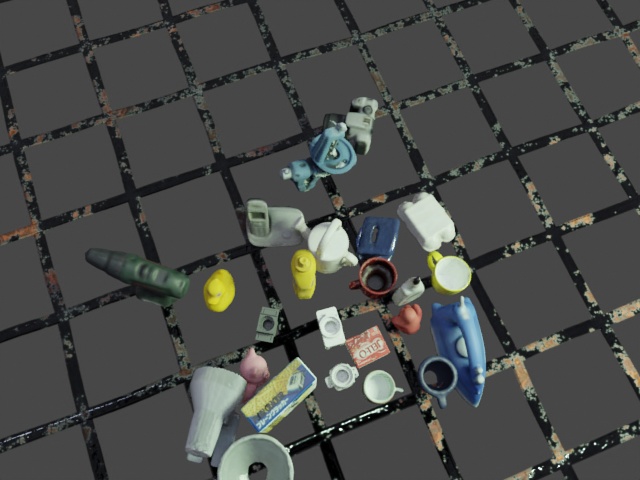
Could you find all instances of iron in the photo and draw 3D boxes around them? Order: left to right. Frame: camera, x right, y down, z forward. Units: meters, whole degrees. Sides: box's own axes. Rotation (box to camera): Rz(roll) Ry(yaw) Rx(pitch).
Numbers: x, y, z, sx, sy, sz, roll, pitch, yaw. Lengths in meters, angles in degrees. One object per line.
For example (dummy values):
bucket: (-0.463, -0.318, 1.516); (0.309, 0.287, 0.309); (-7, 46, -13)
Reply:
iron: (0.344, 0.256, 1.335); (0.118, 0.141, 0.258); (-11, 72, -5)

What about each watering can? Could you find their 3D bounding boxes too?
watering can: (0.012, 0.007, 1.383); (0.172, 0.194, 0.101); (11, 72, 3)

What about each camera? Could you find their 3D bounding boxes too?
camera: (0.079, -0.319, 1.542); (0.136, 0.101, 0.143); (10, 72, 2)

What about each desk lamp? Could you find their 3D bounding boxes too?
desk lamp: (-0.230, 0.388, 1.240); (0.118, 0.213, 0.203); (11, 72, 3)

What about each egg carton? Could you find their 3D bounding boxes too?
egg carton: (0.274, -0.047, 1.472); (0.107, 0.069, 0.150); (-33, 75, -11)

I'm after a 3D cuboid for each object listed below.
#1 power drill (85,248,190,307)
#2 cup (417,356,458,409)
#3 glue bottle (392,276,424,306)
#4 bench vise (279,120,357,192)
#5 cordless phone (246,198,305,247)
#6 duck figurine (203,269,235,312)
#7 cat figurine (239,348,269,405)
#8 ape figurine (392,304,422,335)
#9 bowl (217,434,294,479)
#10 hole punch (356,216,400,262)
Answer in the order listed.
power drill: (-0.410, 0.091, 1.338); (0.229, 0.208, 0.076); (15, 72, 4)
cup: (0.268, 0.334, 1.332); (0.091, 0.095, 0.118); (-8, 72, -4)
glue bottle: (0.218, 0.114, 1.363); (0.078, 0.173, 0.037); (-28, 74, -10)
bench vise: (0.005, -0.204, 1.439); (0.207, 0.220, 0.121); (-41, 77, -13)
cordless phone: (-0.112, -0.051, 1.404); (0.147, 0.185, 0.094); (-3, 72, -2)
duck figurine: (-0.250, 0.118, 1.397); (0.077, 0.086, 0.104); (10, 72, 2)
cat figurine: (-0.159, 0.319, 1.315); (0.067, 0.118, 0.128); (20, 72, 6)
ape figurine: (0.213, 0.187, 1.381); (0.078, 0.092, 0.076); (-10, 72, -4)
bowl: (-0.140, 0.519, 1.272); (0.167, 0.075, 0.167); (0, 72, -1)
hole punch: (0.144, -0.003, 1.443); (0.101, 0.091, 0.109); (13, 72, 3)
